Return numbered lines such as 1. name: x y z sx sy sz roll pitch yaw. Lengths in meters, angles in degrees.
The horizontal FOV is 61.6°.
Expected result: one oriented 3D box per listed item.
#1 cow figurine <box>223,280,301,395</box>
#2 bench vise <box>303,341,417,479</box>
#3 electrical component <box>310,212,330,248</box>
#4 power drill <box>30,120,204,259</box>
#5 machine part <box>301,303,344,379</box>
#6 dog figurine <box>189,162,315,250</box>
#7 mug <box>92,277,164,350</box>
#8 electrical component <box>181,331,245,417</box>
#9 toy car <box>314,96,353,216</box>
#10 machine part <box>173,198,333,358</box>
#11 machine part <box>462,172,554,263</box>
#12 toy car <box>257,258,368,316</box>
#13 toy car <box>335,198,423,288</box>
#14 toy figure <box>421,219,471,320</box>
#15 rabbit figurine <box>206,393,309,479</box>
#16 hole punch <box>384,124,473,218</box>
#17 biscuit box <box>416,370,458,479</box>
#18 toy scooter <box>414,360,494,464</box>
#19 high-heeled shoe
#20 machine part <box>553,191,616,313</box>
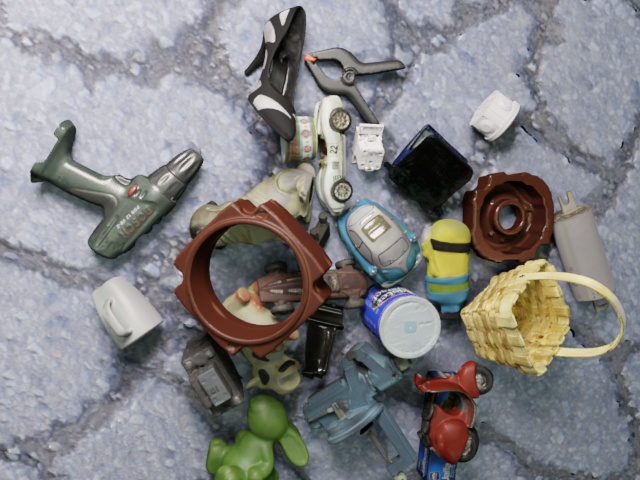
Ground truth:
1. cow figurine: -0.101 0.177 0.912 0.127 0.085 0.195 -36 87 39
2. bench vise: 0.097 0.306 0.941 0.224 0.129 0.240 -34 83 3
3. electrical component: -0.002 -0.003 0.929 0.021 0.093 0.063 19 58 15
4. power drill: -0.330 -0.101 0.859 0.207 0.086 0.232 35 92 -19
5. machine part: 0.001 0.176 0.946 0.084 0.039 0.139 19 69 -16
6. dog figurine: -0.112 -0.061 0.894 0.191 0.121 0.172 11 61 6
7. mug: -0.323 0.116 0.869 0.081 0.109 0.107 -37 89 7
8. electrical component: -0.175 0.220 0.887 0.058 0.134 0.114 -31 103 -4
9. toy car: 0.019 -0.141 0.912 0.056 0.073 0.201 -3 96 -13
10. machine part: -0.099 0.055 0.795 0.201 0.087 0.201 -43 90 13
11. machine part: 0.343 -0.042 0.989 0.179 0.056 0.179 -1 95 -11
12. toy car: -0.007 0.077 0.907 0.202 0.053 0.089 1 72 -28
13. toy car: 0.100 -0.006 0.908 0.109 0.103 0.162 -37 78 -6
14. toy figure: 0.231 0.052 0.964 0.089 0.082 0.180 -9 95 7
15. rabbit figurine: -0.097 0.352 0.921 0.159 0.121 0.170 20 96 -18
16. hole punch: 0.193 -0.128 0.947 0.142 0.092 0.116 39 119 -14
17. biscuit box: 0.227 0.352 1.008 0.059 0.063 0.202 4 95 -10
18. toy scooter: 0.216 0.291 0.931 0.135 0.075 0.183 15 90 -9
19. high-heeled shoe: -0.044 -0.260 0.829 0.145 0.249 0.086 -41 141 16
20. machine part: 0.493 0.025 1.011 0.079 0.079 0.243 -23 100 -7
